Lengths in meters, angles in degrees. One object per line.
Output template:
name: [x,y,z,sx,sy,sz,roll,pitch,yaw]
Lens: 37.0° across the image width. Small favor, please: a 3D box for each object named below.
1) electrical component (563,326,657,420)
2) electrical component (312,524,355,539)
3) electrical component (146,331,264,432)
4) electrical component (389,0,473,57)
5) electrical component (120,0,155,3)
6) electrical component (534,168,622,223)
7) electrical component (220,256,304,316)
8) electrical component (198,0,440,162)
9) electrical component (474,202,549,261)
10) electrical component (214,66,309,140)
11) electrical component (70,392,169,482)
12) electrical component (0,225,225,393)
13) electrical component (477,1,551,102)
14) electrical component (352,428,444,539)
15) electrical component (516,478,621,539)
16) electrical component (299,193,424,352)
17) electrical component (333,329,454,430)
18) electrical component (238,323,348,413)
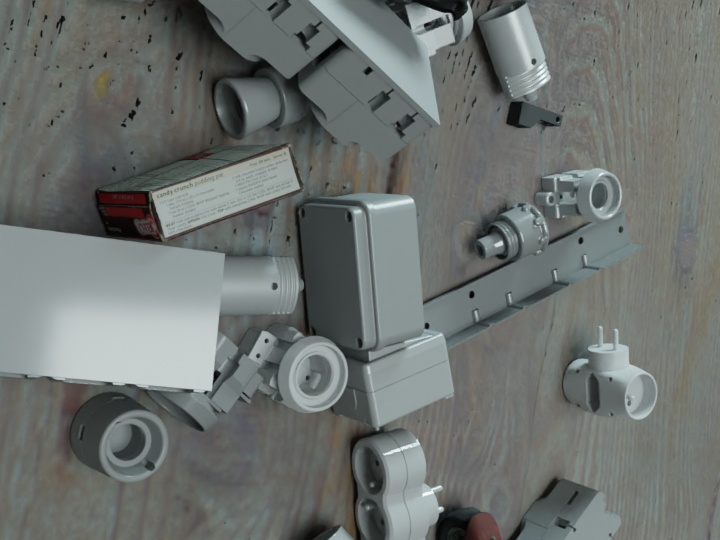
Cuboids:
electrical component: [0.229,0.091,0.990,0.043,0.077,0.079,-10,101,-34]
electrical component: [-0.026,0.254,0.846,0.079,0.043,0.077,-34,90,8]
electrical component: [-0.114,0.076,0.760,0.078,0.058,0.057,47,66,-30]
electrical component: [0.055,-0.196,0.852,0.055,0.048,0.066,-25,110,-22]
electrical component: [-0.145,-0.197,0.713,0.078,0.040,0.040,0,96,-35]
electrical component: [0.200,-0.067,0.962,0.066,0.055,0.048,-14,104,-33]
electrical component: [-0.078,0.011,0.785,0.081,0.043,0.043,0,96,-35]
electrical component: [-0.031,-0.170,0.750,0.186,0.060,0.105,38,30,-32]
electrical component: [0.128,-0.028,0.925,0.062,0.048,0.048,-23,109,-24]
electrical component: [-0.070,-0.122,0.772,0.055,0.045,0.045,-22,108,-32]
electrical component: [-0.163,0.115,0.735,0.055,0.047,0.055,-5,99,-35]
electrical component: [-0.169,0.027,0.683,0.150,0.062,0.089,7,80,-18]
electrical component: [0.133,-0.181,0.908,0.043,0.043,0.081,-35,114,-27]
electrical component: [0.040,0.197,0.885,0.074,0.052,0.138,-10,101,-34]
electrical component: [0.187,0.244,0.992,0.089,0.056,0.050,-48,120,-21]
electrical component: [0.000,0.000,0.817,0.057,0.078,0.113,-12,103,-36]
electrical component: [0.027,0.077,0.856,0.096,0.062,0.061,-19,107,-32]
electrical component: [-0.046,0.075,0.807,0.078,0.057,0.058,37,75,-32]
